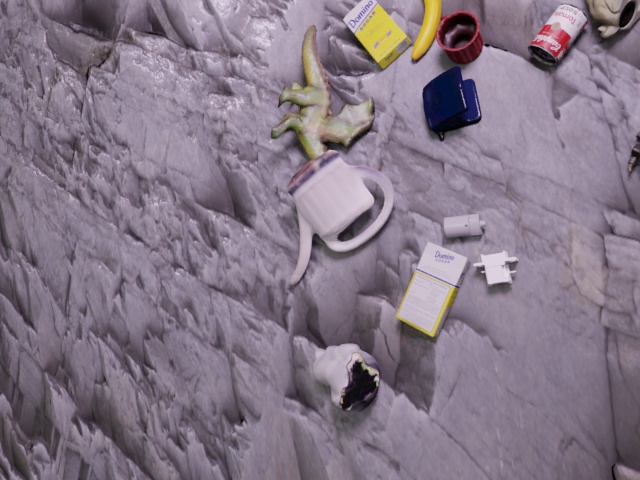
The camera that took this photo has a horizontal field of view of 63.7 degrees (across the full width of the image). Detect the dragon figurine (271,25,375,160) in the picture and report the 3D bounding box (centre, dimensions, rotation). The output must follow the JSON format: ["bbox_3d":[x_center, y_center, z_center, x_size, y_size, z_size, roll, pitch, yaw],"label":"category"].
[{"bbox_3d":[0.020,-0.327,1.277,0.243,0.122,0.411,16,88,13],"label":"dragon figurine"}]

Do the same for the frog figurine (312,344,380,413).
[{"bbox_3d":[0.052,0.294,1.116,0.159,0.123,0.138,-6,84,64],"label":"frog figurine"}]

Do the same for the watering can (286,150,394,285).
[{"bbox_3d":[0.004,-0.060,1.192,0.344,0.105,0.225,-38,86,20],"label":"watering can"}]
